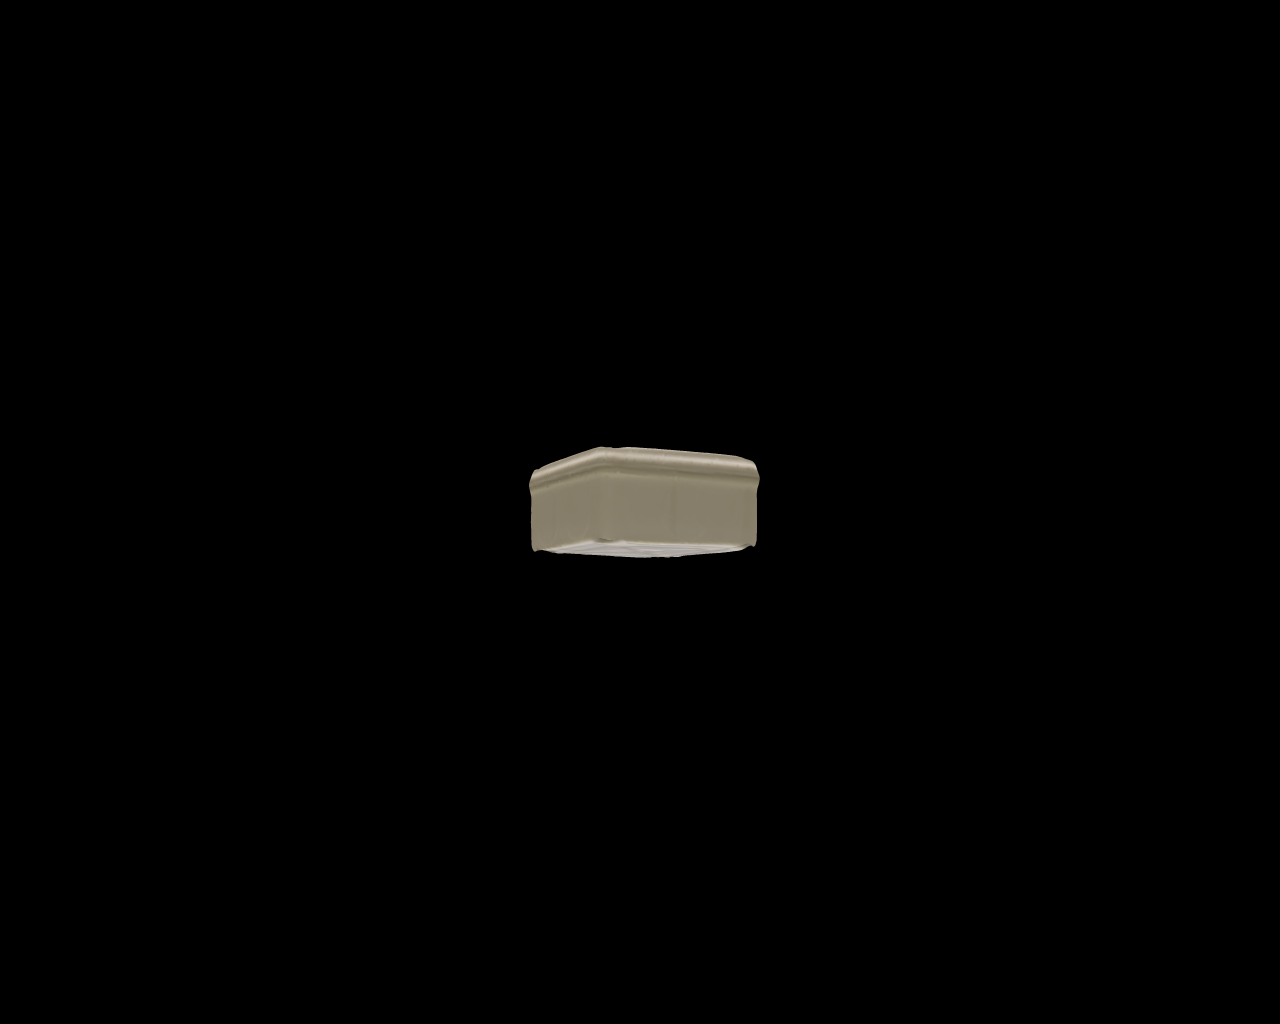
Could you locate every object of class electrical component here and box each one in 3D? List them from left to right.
[{"bbox_3d":[0.001,-0.003,0.650,0.109,0.056,0.108,4,-7,-29],"label":"electrical component"}]
